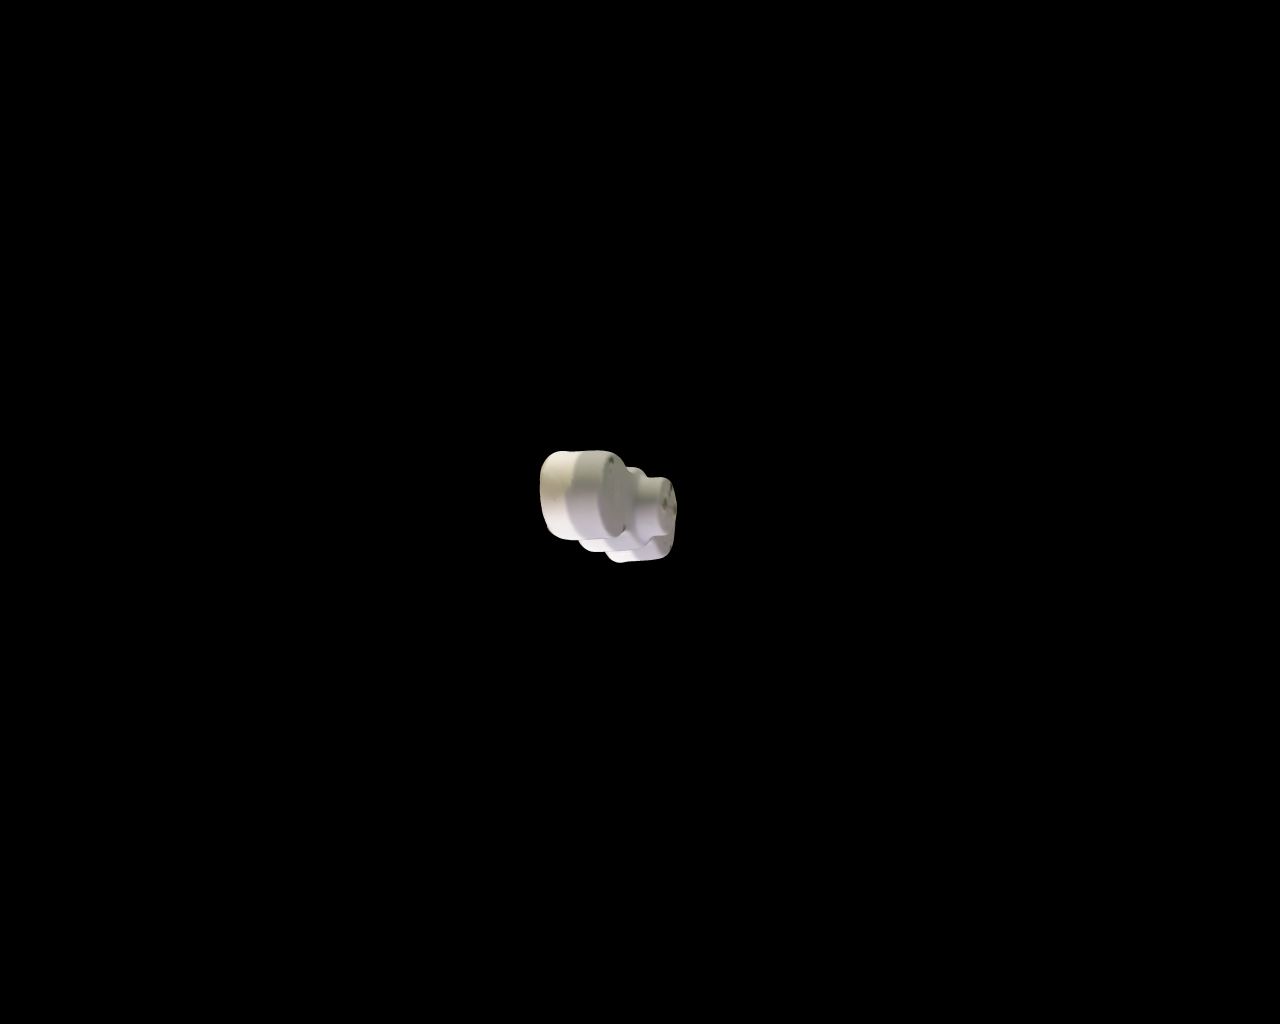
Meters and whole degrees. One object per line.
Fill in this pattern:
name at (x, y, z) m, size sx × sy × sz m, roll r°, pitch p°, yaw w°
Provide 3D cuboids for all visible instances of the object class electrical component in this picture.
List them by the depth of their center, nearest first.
electrical component at (0.001, -0.003, 0.650) m, size 0.074 × 0.052 × 0.138 m, roll -4°, pitch -12°, yaw 19°
